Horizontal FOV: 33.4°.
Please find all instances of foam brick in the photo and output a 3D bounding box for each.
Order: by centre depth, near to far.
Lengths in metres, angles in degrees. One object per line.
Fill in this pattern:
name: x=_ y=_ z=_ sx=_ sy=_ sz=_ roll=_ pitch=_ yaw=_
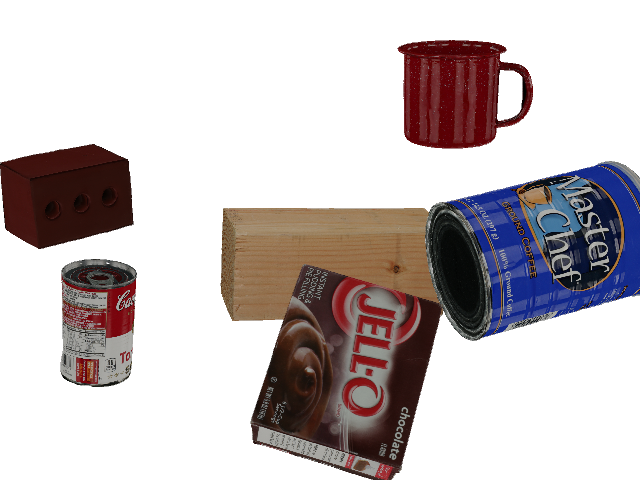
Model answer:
foam brick: x=-0.182 y=-0.033 z=0.766 sx=0.078 sy=0.053 sz=0.051 roll=-18 pitch=28 yaw=-35

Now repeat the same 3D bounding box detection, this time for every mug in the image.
mug: x=0.125 y=-0.127 z=0.928 sx=0.117 sy=0.081 sz=0.093 roll=3 pitch=19 yaw=12

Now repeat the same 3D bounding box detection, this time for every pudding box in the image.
pudding box: x=0.016 y=0.079 z=0.637 sx=0.090 sy=0.113 sz=0.039 roll=16 pitch=-29 yaw=4

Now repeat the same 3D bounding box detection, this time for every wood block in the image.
wood block: x=0.011 y=0.021 z=1.037 sx=0.206 sy=0.091 sz=0.090 roll=0 pitch=16 yaw=-13

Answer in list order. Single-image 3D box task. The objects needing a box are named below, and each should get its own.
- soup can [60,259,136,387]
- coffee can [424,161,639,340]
soup can: x=-0.207 y=0.077 z=0.990 sx=0.068 sy=0.102 sz=0.068 roll=5 pitch=18 yaw=-2
coffee can: x=0.161 y=0.007 z=0.779 sx=0.140 sy=0.103 sz=0.103 roll=-14 pitch=4 yaw=-15
